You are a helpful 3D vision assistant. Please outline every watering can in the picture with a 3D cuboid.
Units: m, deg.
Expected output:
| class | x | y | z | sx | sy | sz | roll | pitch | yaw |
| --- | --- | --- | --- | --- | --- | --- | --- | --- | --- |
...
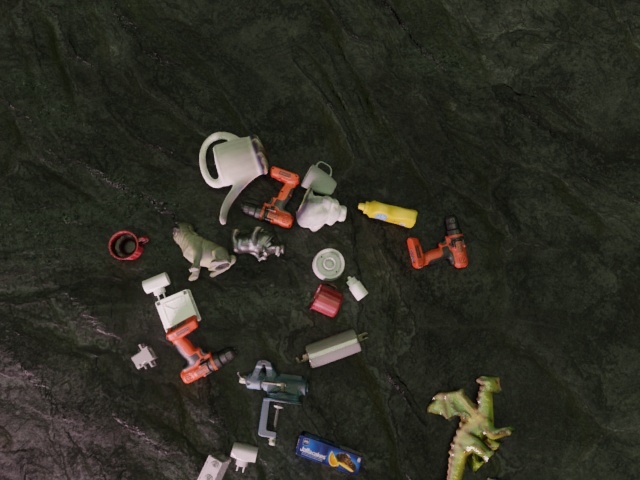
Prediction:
| class | x | y | z | sx | sy | sz | roll | pitch | yaw |
| --- | --- | --- | --- | --- | --- | --- | --- | --- | --- |
| watering can | -0.275 | -0.225 | 1.706 | 0.225 | 0.102 | 0.354 | -17 | 65 | -5 |

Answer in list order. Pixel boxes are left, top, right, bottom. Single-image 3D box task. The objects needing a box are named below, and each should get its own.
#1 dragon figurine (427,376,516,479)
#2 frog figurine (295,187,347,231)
| class | x | y | z | sx | sy | sz | roll | pitch | yaw |
| --- | --- | --- | --- | --- | --- | --- | --- | --- | --- |
| dragon figurine | 0.442 | 0.591 | 1.617 | 0.413 | 0.120 | 0.246 | -40 | 67 | -11 |
| frog figurine | 0.005 | -0.086 | 1.704 | 0.159 | 0.125 | 0.135 | 26 | 113 | -7 |
